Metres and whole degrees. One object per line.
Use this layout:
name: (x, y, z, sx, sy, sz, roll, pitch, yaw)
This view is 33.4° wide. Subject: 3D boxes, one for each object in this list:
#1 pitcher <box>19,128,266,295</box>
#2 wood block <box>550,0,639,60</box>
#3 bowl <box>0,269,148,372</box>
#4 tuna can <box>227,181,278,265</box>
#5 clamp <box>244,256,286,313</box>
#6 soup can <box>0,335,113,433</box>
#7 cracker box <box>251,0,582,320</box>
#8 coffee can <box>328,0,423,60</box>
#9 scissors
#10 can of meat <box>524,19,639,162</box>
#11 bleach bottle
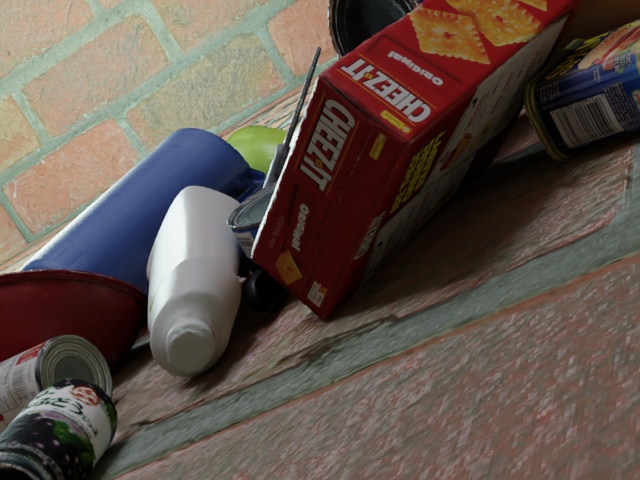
pitcher: (-0.162, 0.002, 1.016, 0.242, 0.145, 0.149, -47, -13, -43)
wood block: (0.215, -0.183, 0.706, 0.207, 0.090, 0.090, -3, 46, 42)
bowl: (-0.214, 0.080, 0.847, 0.162, 0.055, 0.162, -5, -25, -3)
tuna can: (-0.020, -0.018, 0.753, 0.086, 0.033, 0.086, -25, 17, 8)
clamp: (-0.005, 0.001, 0.801, 0.120, 0.039, 0.171, -23, 15, -1)
soup can: (-0.208, 0.114, 0.771, 0.102, 0.068, 0.068, -24, 13, 33)
cracker box: (0.060, -0.072, 0.666, 0.213, 0.072, 0.164, -40, -18, -39)
coffee can: (0.090, -0.179, 0.818, 0.140, 0.103, 0.103, -31, 8, -35)
scissors: (-0.034, -0.064, 0.918, 0.096, 0.016, 0.202, -118, 47, -89)
can of meat: (0.189, -0.099, 0.660, 0.084, 0.057, 0.101, -17, 18, 47)
bleach bottle: (-0.093, 0.038, 0.775, 0.251, 0.068, 0.103, -104, 35, -72)
